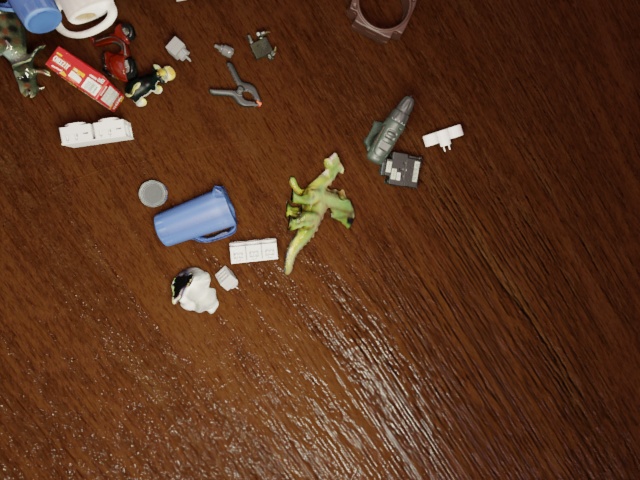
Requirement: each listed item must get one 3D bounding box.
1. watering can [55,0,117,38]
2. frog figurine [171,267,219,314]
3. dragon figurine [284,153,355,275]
[{"bbox_3d":[-0.676,-0.754,1.556,0.346,0.105,0.223,-21,98,11],"label":"watering can"},{"bbox_3d":[-0.396,0.167,1.675,0.157,0.123,0.138,32,80,-45],"label":"frog figurine"},{"bbox_3d":[0.005,-0.086,1.706,0.243,0.122,0.409,3,94,-16],"label":"dragon figurine"}]
